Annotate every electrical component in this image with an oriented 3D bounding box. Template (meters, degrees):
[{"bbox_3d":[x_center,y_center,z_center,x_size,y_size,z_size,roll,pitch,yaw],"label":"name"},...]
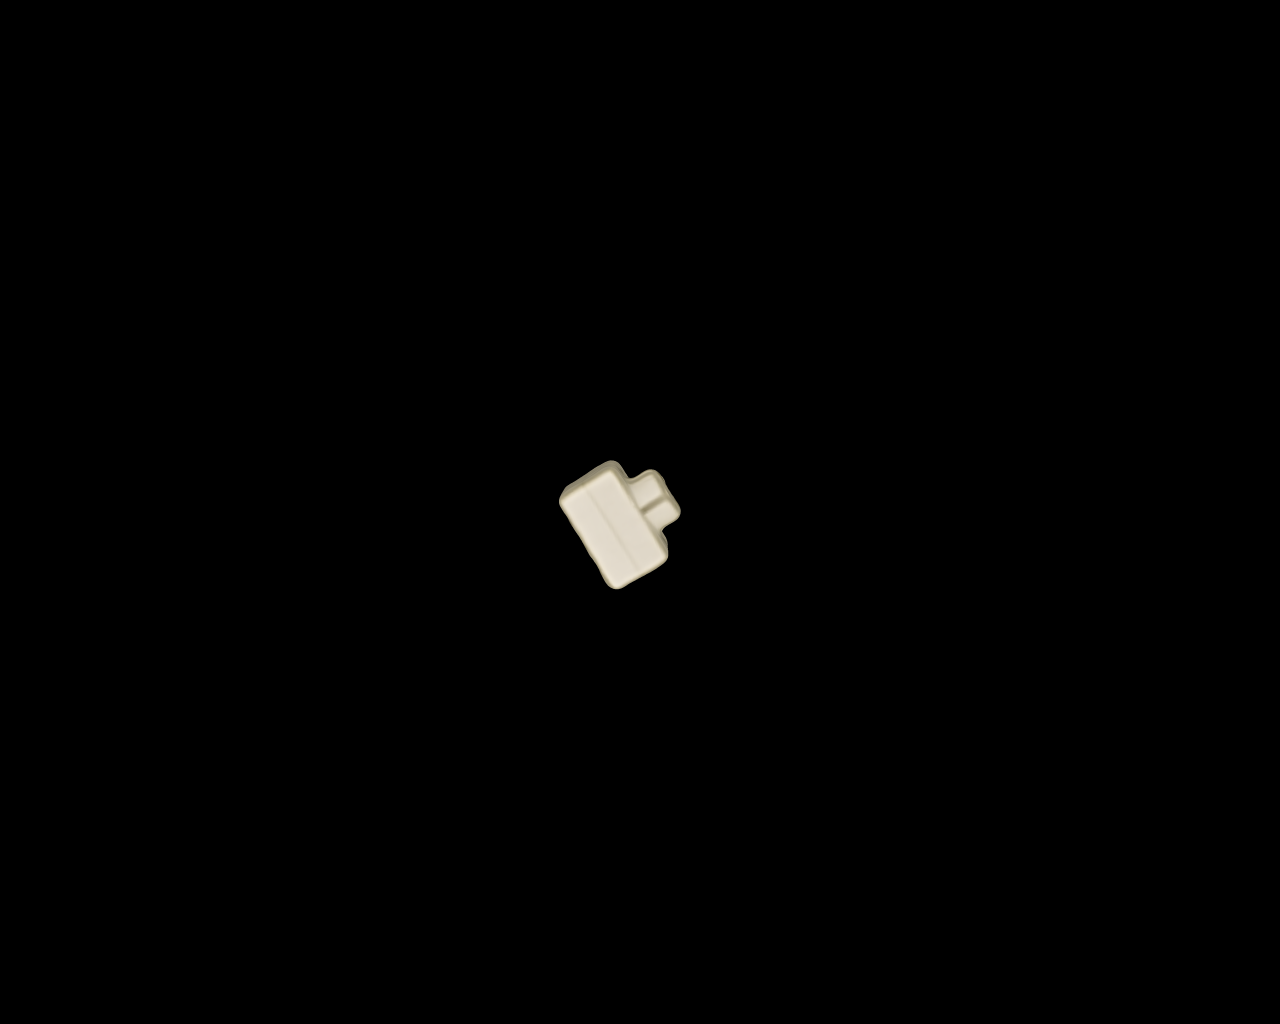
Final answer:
[{"bbox_3d":[0.001,-0.003,0.650,0.077,0.065,0.047,-31,8,5],"label":"electrical component"}]
